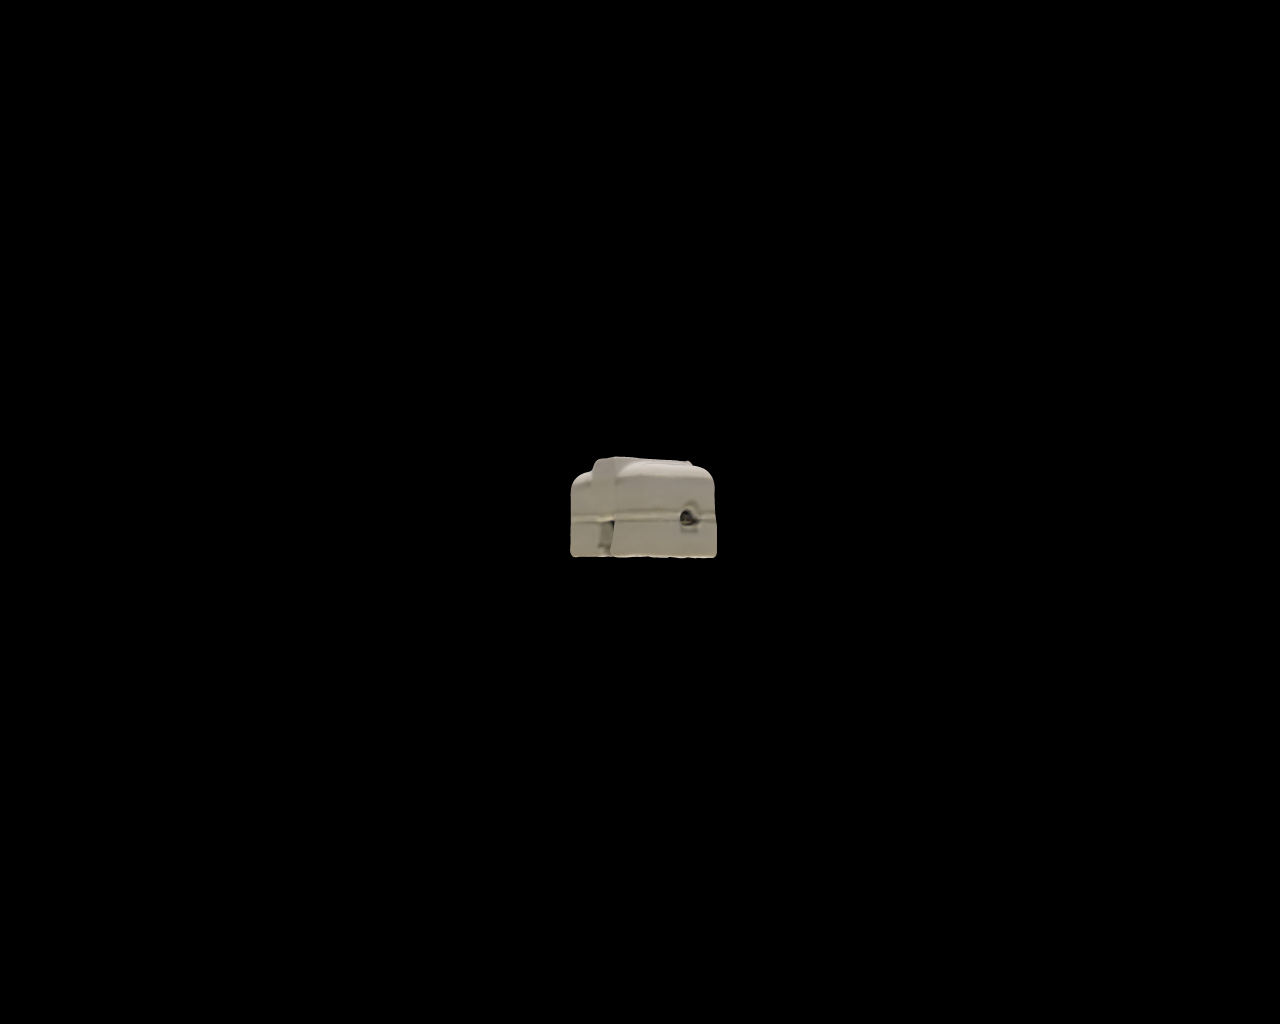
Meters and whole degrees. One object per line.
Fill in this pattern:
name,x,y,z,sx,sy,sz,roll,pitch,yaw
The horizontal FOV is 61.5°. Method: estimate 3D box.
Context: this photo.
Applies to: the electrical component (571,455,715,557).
electrical component,0.001,-0.003,0.650,0.054,0.059,0.095,2,-3,-36
